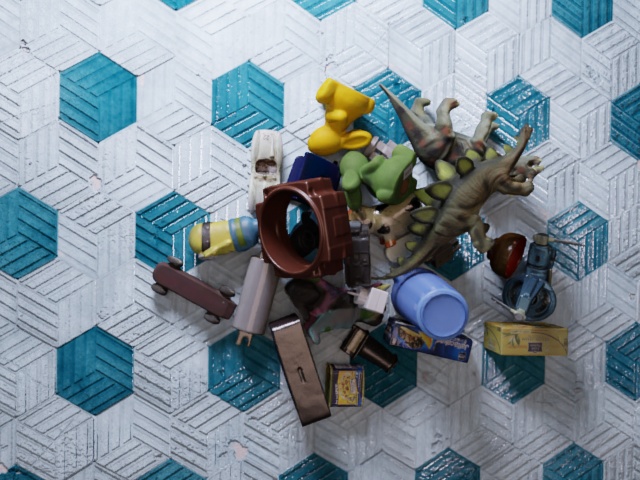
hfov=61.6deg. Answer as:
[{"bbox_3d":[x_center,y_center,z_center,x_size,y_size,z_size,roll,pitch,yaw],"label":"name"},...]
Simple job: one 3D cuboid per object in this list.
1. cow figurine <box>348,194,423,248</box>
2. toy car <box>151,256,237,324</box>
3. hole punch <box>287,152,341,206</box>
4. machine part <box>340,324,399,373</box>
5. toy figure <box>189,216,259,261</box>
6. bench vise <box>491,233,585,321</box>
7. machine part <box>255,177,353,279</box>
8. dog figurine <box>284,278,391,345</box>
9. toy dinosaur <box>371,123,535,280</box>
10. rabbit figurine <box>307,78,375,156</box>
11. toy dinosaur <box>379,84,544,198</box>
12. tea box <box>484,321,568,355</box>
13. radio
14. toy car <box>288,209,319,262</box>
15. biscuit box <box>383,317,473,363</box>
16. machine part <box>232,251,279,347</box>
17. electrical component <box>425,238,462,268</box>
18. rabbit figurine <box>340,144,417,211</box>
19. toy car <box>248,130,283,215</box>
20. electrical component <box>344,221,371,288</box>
[{"bbox_3d":[0.148,-0.050,1.253,0.195,0.085,0.127,-25,100,-4],"label":"cow figurine"},{"bbox_3d":[-0.283,0.113,1.213,0.202,0.053,0.089,28,92,-3],"label":"toy car"},{"bbox_3d":[-0.012,-0.133,1.231,0.116,0.092,0.142,19,84,-11],"label":"hole punch"},{"bbox_3d":[0.120,0.263,1.277,0.139,0.039,0.084,30,79,-5],"label":"machine part"},{"bbox_3d":[-0.204,-0.011,1.210,0.180,0.082,0.089,-18,74,0],"label":"toy figure"},{"bbox_3d":[0.489,0.105,1.235,0.129,0.240,0.223,25,121,23],"label":"bench vise"},{"bbox_3d":[-0.038,-0.023,1.118,0.087,0.202,0.200,-14,99,-46],"label":"machine part"},{"bbox_3d":[0.049,0.133,1.234,0.219,0.108,0.191,-28,91,-11],"label":"dog figurine"},{"bbox_3d":[0.302,-0.065,1.183,0.198,0.105,0.471,34,99,-8],"label":"toy dinosaur"},{"bbox_3d":[0.041,-0.267,1.237,0.162,0.122,0.173,27,101,-16],"label":"rabbit figurine"},{"bbox_3d":[0.306,-0.220,1.261,0.405,0.131,0.192,16,88,-1],"label":"toy dinosaur"},{"bbox_3d":[0.494,0.236,1.295,0.170,0.098,0.068,1,90,-6],"label":"tea box"},{"bbox_3d":[-0.049,0.284,1.207,0.073,0.131,0.229,-17,93,-7],"label":"radio"},{"bbox_3d":[-0.003,-0.004,1.219,0.103,0.161,0.109,-13,65,-44],"label":"toy car"},{"bbox_3d":[0.258,0.238,1.281,0.203,0.063,0.059,14,90,-7],"label":"biscuit box"},{"bbox_3d":[-0.141,0.124,1.220,0.079,0.079,0.243,16,88,-8],"label":"machine part"},{"bbox_3d":[0.286,0.022,1.284,0.102,0.078,0.045,-37,57,-1],"label":"electrical component"},{"bbox_3d":[0.112,-0.136,1.202,0.170,0.121,0.159,24,62,30],"label":"rabbit figurine"},{"bbox_3d":[-0.125,-0.151,1.229,0.073,0.056,0.201,3,90,-8],"label":"toy car"},{"bbox_3d":[0.082,0.027,1.172,0.058,0.115,0.134,-3,99,5],"label":"electrical component"}]
